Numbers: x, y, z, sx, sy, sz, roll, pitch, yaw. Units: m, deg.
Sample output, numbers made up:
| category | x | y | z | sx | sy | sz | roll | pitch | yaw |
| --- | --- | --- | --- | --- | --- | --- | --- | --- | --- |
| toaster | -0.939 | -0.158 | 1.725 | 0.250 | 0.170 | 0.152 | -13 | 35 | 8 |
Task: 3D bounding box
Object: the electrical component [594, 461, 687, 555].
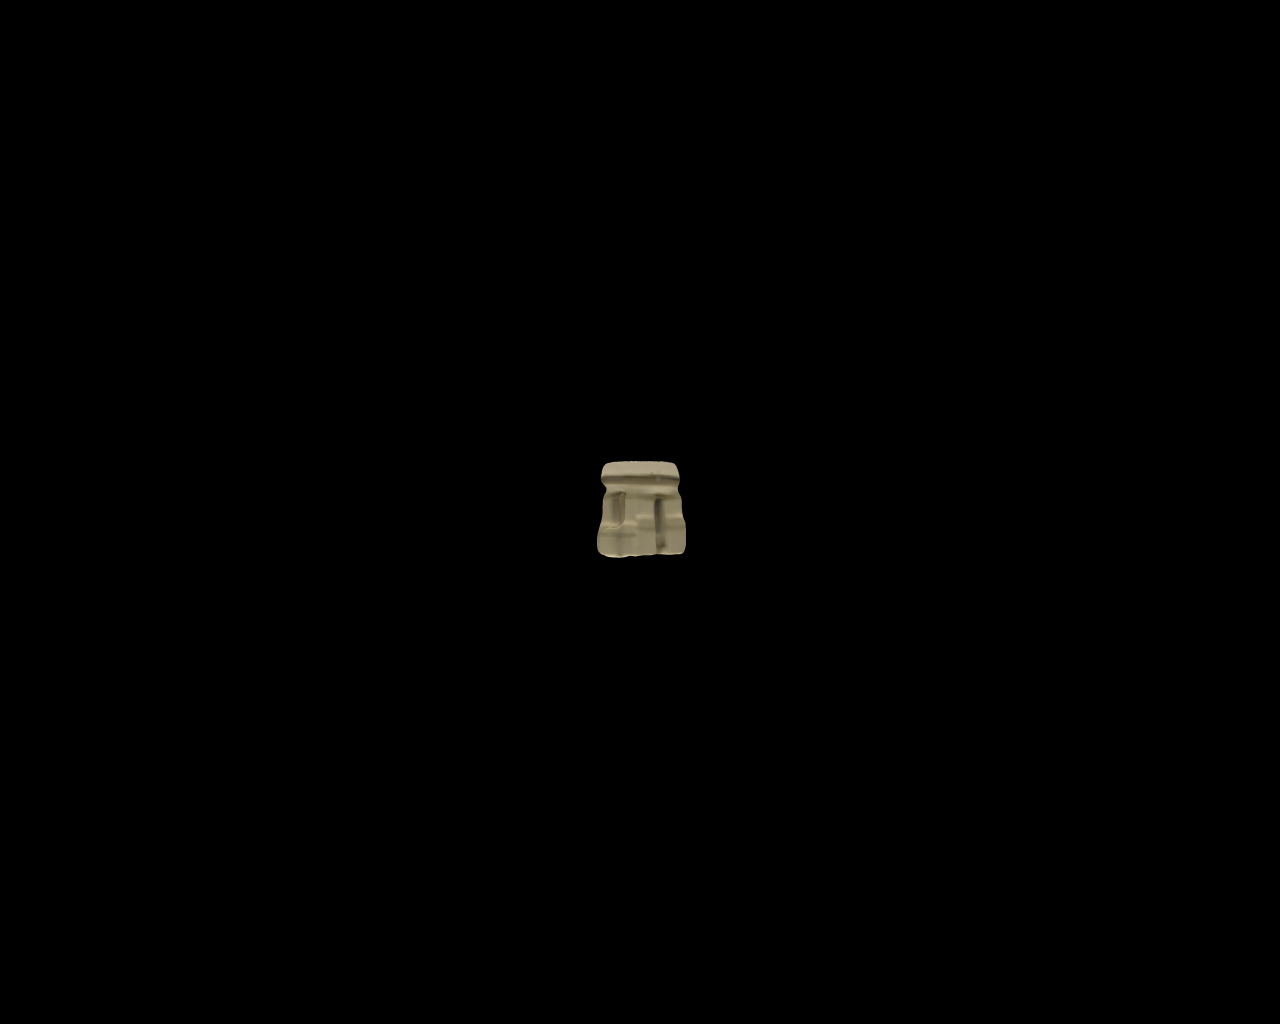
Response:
| category | x | y | z | sx | sy | sz | roll | pitch | yaw |
| --- | --- | --- | --- | --- | --- | --- | --- | --- | --- |
| electrical component | 0.001 | -0.003 | 0.650 | 0.066 | 0.055 | 0.048 | 0 | 0 | -44 |
